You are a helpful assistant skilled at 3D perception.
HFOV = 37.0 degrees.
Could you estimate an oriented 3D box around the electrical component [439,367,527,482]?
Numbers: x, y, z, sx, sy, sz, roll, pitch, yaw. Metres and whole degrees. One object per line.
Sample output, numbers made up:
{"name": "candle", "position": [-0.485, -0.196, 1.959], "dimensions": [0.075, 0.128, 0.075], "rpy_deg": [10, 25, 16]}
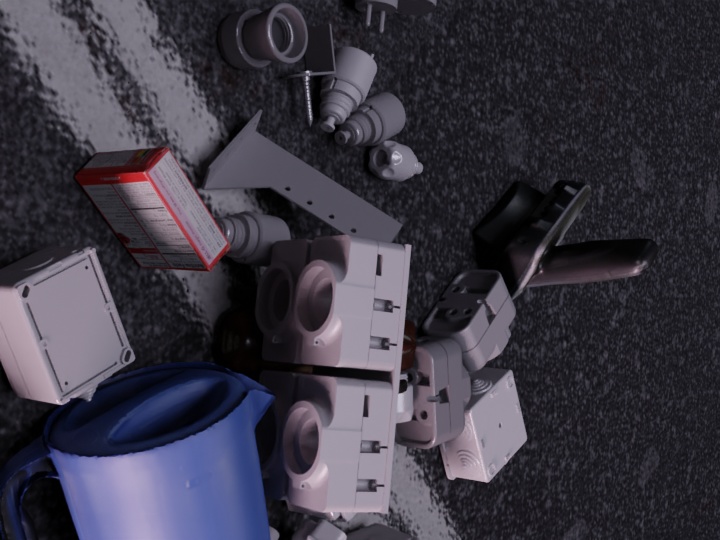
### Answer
{"name": "electrical component", "position": [0.121, 0.152, 1.072], "dimensions": [0.100, 0.048, 0.099], "rpy_deg": [-35, 118, -44]}

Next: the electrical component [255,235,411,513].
{"name": "electrical component", "position": [-0.027, 0.072, 0.771], "dimensions": [0.060, 0.105, 0.186], "rpy_deg": [9, 84, -35]}

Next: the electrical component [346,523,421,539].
{"name": "electrical component", "position": [0.010, 0.276, 0.935], "dimensions": [0.062, 0.061, 0.096], "rpy_deg": [-6, 104, -51]}

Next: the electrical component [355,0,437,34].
{"name": "electrical component", "position": [0.016, -0.243, 0.927], "dimensions": [0.138, 0.052, 0.073], "rpy_deg": [11, 82, -50]}

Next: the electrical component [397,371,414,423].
{"name": "electrical component", "position": [0.026, 0.104, 0.958], "dimensions": [0.043, 0.043, 0.062], "rpy_deg": [-3, 91, -51]}

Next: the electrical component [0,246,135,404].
{"name": "electrical component", "position": [-0.192, 0.039, 0.674], "dimensions": [0.062, 0.061, 0.096], "rpy_deg": [-34, 116, -43]}

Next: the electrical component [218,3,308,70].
{"name": "electrical component", "position": [-0.074, -0.176, 0.816], "dimensions": [0.045, 0.055, 0.045], "rpy_deg": [-2, 92, -51]}

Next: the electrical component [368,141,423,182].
{"name": "electrical component", "position": [0.036, -0.096, 0.971], "dimensions": [0.061, 0.035, 0.035], "rpy_deg": [7, 86, -54]}

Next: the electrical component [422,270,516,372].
{"name": "electrical component", "position": [0.109, 0.052, 1.050], "dimensions": [0.095, 0.054, 0.059], "rpy_deg": [-52, 129, -36]}

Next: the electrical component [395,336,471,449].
{"name": "electrical component", "position": [0.064, 0.111, 0.996], "dimensions": [0.059, 0.054, 0.095], "rpy_deg": [-10, 99, -50]}

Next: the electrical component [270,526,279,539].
{"name": "electrical component", "position": [-0.083, 0.227, 0.829], "dimensions": [0.048, 0.048, 0.062], "rpy_deg": [60, 42, -33]}

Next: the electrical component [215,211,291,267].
{"name": "electrical component", "position": [-0.088, -0.025, 0.816], "dimensions": [0.078, 0.040, 0.040], "rpy_deg": [9, 84, -51]}

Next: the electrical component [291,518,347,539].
{"name": "electrical component", "position": [-0.041, 0.243, 0.865], "dimensions": [0.057, 0.058, 0.078], "rpy_deg": [-50, 163, -34]}

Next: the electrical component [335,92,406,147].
{"name": "electrical component", "position": [0.006, -0.126, 0.928], "dimensions": [0.078, 0.040, 0.040], "rpy_deg": [-35, 117, -45]}

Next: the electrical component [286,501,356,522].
{"name": "electrical component", "position": [-0.034, 0.150, 0.871], "dimensions": [0.061, 0.062, 0.096], "rpy_deg": [-43, 123, -41]}

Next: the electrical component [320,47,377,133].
{"name": "electrical component", "position": [-0.014, -0.151, 0.903], "dimensions": [0.040, 0.040, 0.078], "rpy_deg": [44, 58, -42]}
